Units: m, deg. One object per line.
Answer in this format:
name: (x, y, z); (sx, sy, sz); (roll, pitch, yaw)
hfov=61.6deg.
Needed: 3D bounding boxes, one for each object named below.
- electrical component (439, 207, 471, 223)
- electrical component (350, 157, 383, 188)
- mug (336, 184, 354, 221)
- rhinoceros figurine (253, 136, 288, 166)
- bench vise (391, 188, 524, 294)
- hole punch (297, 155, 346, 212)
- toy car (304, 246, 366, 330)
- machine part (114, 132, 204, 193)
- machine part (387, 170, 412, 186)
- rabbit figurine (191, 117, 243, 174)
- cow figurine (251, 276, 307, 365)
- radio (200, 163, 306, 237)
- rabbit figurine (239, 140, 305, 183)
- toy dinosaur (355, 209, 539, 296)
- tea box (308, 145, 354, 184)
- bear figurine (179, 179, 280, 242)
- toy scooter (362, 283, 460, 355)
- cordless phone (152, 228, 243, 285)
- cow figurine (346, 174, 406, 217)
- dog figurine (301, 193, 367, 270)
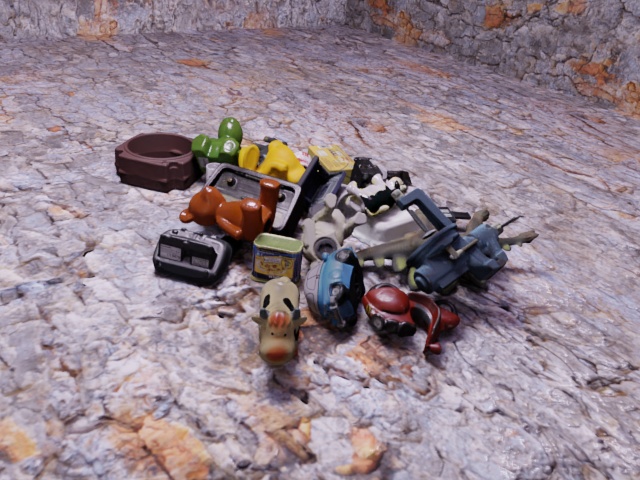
electrical component: (0.309, -0.048, 1.333); (0.119, 0.047, 0.075); (1, 32, -11)
electrical component: (0.117, -0.137, 1.374); (0.058, 0.114, 0.134); (-2, 30, -11)
mug: (0.048, -0.090, 1.332); (0.109, 0.080, 0.107); (-36, 30, -3)
rhinoceros figurine: (-0.143, -0.227, 1.517); (0.112, 0.073, 0.190); (22, 31, 3)
bench vise: (0.237, -0.016, 1.030); (0.224, 0.128, 0.241); (-35, 74, -11)
hole punch: (-0.002, -0.125, 1.298); (0.092, 0.115, 0.142); (26, 72, 1)
toy car: (0.022, 0.092, 1.008); (0.103, 0.109, 0.162); (-6, 38, 21)
machine part: (-0.417, -0.212, 1.414); (0.202, 0.087, 0.201); (14, 31, 9)
machine part: (0.218, -0.161, 1.484); (0.039, 0.084, 0.139); (-19, 8, 27)
rabbit figurine: (-0.241, -0.243, 1.425); (0.121, 0.158, 0.170); (3, 53, 17)
cow figurine: (-0.066, 0.130, 0.887); (0.085, 0.127, 0.195); (2, 29, -3)
radio: (-0.154, -0.086, 1.225); (0.230, 0.073, 0.131); (19, 65, 17)
rabbit figurine: (-0.138, -0.164, 1.340); (0.173, 0.162, 0.122); (-38, 19, -16)
toy dinosaur: (0.243, 0.023, 1.154); (0.472, 0.104, 0.199); (-6, 36, -1)
tea box: (0.036, -0.204, 1.512); (0.098, 0.068, 0.170); (-6, 35, -19)
bear figurine: (-0.191, -0.074, 1.116); (0.196, 0.131, 0.120); (22, 43, 15)
toy scooter: (0.164, 0.146, 0.963); (0.184, 0.075, 0.135); (12, 33, 0)
cordless phone: (-0.244, 0.013, 1.108); (0.147, 0.088, 0.184); (13, 21, 7)
cow figurine: (0.148, -0.103, 1.250); (0.167, 0.068, 0.098); (-19, 42, -32)
dog figurine: (0.001, -0.003, 1.164); (0.121, 0.190, 0.172); (42, 73, -7)
